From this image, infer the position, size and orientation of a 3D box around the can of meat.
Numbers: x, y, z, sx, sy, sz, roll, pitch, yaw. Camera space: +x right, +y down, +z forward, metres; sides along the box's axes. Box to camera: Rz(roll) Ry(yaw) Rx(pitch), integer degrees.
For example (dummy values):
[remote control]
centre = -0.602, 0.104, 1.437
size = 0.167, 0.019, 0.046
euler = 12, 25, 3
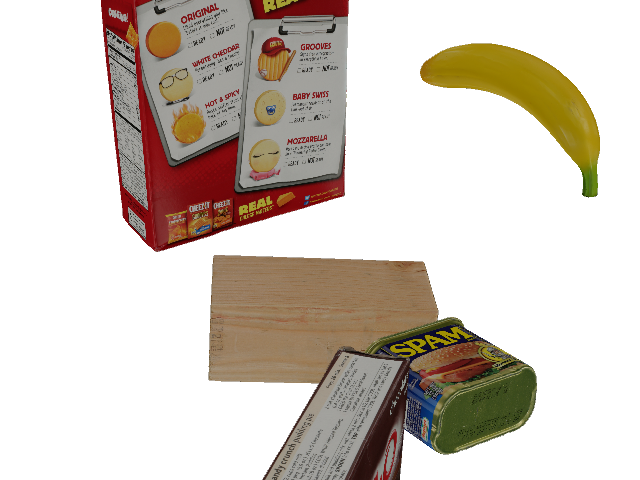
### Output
[can of meat]
centre = 0.092, 0.104, 0.764
size = 0.101, 0.057, 0.084
euler = -13, 27, -34

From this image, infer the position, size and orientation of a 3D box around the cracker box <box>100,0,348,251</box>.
[cracker box]
centre = -0.064, -0.117, 0.751
size = 0.163, 0.214, 0.072
euler = -18, 33, -28

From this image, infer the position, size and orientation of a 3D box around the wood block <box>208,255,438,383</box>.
[wood block]
centre = -0.002, 0.076, 1.016
size = 0.206, 0.090, 0.091
euler = 2, 30, -5

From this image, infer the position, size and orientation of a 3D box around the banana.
[banana]
centre = 0.149, -0.112, 0.823
size = 0.037, 0.070, 0.198
euler = 3, 32, -43

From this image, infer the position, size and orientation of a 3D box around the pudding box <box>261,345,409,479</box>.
[pudding box]
centre = 0.007, 0.113, 0.467
size = 0.039, 0.090, 0.113
euler = 10, 29, 13
